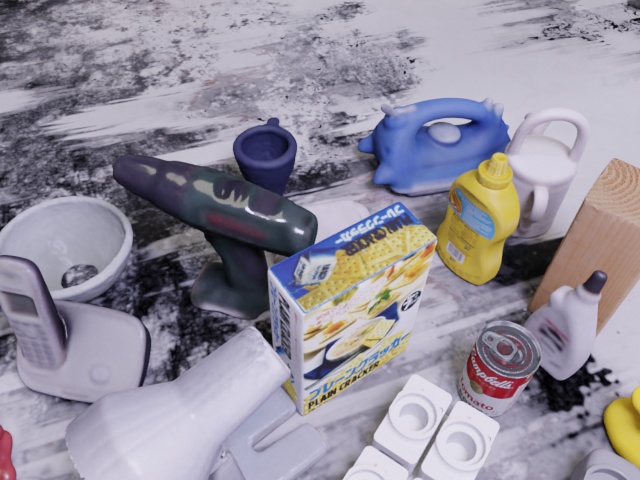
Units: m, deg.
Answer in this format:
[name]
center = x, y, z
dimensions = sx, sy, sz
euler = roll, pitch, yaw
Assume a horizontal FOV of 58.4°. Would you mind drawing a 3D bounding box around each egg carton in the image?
[egg carton]
center = 0.007, 0.003, 0.769
dimensions = 0.150, 0.069, 0.107
euler = -11, 51, -12

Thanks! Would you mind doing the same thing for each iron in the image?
[iron]
center = 0.194, -0.162, 0.869
dimensions = 0.258, 0.141, 0.118
euler = -11, 51, -11

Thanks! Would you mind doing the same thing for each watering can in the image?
[watering can]
center = 0.299, -0.107, 0.793
dimensions = 0.101, 0.194, 0.172
euler = -7, 50, -8

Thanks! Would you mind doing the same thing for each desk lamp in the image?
[desk lamp]
center = -0.099, 0.177, 0.523
dimensions = 0.204, 0.214, 0.117
euler = -31, 57, -25

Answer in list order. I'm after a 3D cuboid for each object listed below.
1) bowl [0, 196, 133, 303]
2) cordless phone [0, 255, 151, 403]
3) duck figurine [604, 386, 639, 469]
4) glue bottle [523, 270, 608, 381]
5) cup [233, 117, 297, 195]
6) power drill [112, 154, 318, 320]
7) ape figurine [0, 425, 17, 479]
[bowl]
center = -0.319, 0.026, 0.732
dimensions = 0.167, 0.075, 0.167
euler = 1, 50, -1
[cordless phone]
center = -0.263, 0.093, 0.606
dimensions = 0.147, 0.185, 0.094
euler = 7, 50, 4
[duck figurine]
center = 0.362, 0.201, 0.606
dimensions = 0.078, 0.086, 0.104
euler = -20, 53, -18
[glue bottle]
center = 0.280, 0.088, 0.641
dimensions = 0.037, 0.173, 0.078
euler = -29, 57, -24
[cup]
center = -0.077, -0.116, 0.849
dimensions = 0.091, 0.095, 0.118
euler = 6, 50, 3
[power drill]
center = -0.117, 0.001, 0.674
dimensions = 0.229, 0.208, 0.075
euler = 11, 50, 7
[ape figurine]
center = -0.341, 0.213, 0.561
dimensions = 0.076, 0.092, 0.078
euler = 12, 50, 8
